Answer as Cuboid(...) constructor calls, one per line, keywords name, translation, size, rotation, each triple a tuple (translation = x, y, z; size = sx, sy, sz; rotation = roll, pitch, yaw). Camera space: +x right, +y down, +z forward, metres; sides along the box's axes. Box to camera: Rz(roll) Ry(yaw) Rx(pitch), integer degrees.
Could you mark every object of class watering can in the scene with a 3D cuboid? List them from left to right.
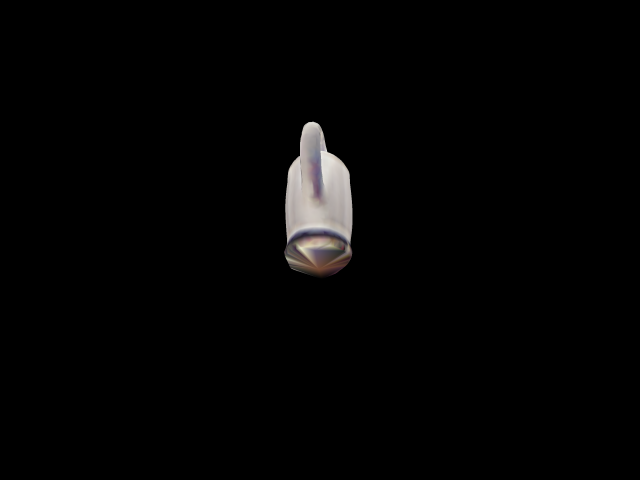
Cuboid(name="watering can", translation=(0.003, -0.043, 0.850), size=(0.104, 0.228, 0.342), rotation=(-2, -22, 5))
